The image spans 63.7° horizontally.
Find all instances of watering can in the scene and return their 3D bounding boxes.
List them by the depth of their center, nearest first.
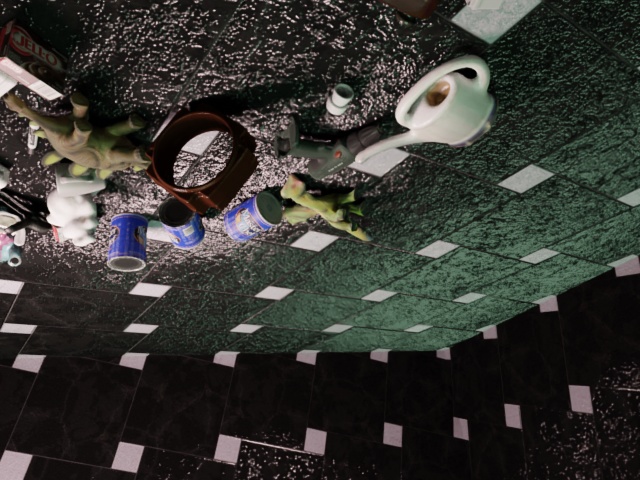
[{"bbox_3d":[0.251,-0.265,1.153,0.223,0.106,0.341,13,139,-36],"label":"watering can"}]

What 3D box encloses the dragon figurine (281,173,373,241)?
[{"bbox_3d":[0.005,-0.077,1.536,0.243,0.124,0.403,3,156,20],"label":"dragon figurine"}]

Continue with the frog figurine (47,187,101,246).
[{"bbox_3d":[-0.623,-0.062,1.297,0.137,0.163,0.120,-12,151,11],"label":"frog figurine"}]
